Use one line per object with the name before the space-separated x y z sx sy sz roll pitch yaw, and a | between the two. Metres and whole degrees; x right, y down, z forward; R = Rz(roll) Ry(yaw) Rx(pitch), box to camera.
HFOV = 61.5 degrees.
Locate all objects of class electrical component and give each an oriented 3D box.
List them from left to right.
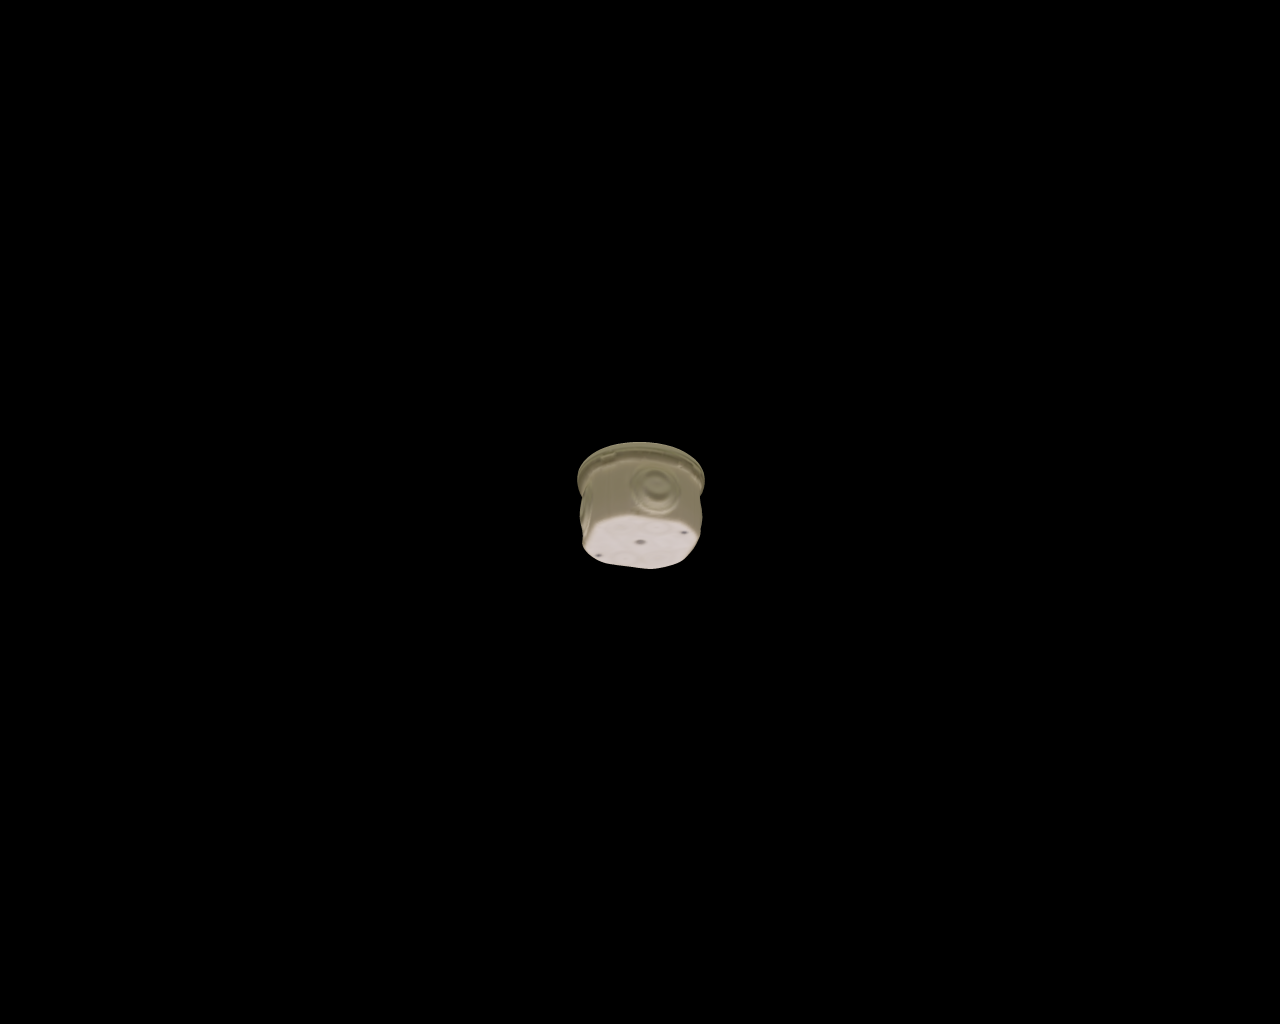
electrical component | 0.001 -0.003 0.650 0.080 0.051 0.080 0 -30 0
